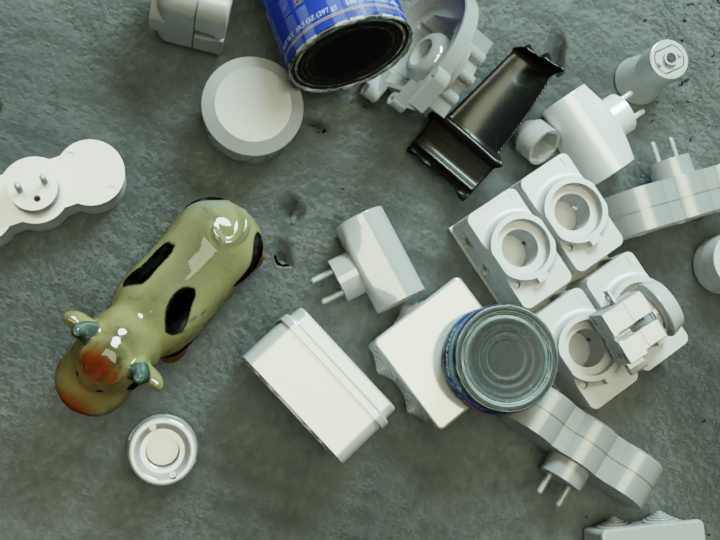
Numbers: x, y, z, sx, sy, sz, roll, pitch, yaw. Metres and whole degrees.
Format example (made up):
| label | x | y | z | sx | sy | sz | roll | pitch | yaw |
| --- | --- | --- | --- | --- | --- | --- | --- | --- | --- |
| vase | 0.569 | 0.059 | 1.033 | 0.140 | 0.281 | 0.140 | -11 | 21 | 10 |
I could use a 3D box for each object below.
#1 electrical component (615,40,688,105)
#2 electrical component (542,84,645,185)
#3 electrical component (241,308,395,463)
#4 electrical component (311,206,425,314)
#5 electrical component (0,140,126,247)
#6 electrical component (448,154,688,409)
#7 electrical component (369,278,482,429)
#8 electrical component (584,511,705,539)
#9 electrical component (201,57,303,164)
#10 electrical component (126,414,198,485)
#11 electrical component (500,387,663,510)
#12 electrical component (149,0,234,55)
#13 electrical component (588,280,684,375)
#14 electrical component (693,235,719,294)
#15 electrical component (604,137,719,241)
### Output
| label | x | y | z | sx | sy | sz | roll | pitch | yaw |
| --- | --- | --- | --- | --- | --- | --- | --- | --- | --- |
| electrical component | 0.253 | -0.172 | 0.927 | 0.044 | 0.065 | 0.044 | 1 | 82 | -10 |
| electrical component | 0.210 | -0.125 | 0.924 | 0.079 | 0.043 | 0.077 | -34 | 90 | -12 |
| electrical component | -0.033 | 0.088 | 0.834 | 0.057 | 0.078 | 0.113 | -43 | 92 | -10 |
| electrical component | 0.000 | 0.000 | 0.869 | 0.079 | 0.043 | 0.077 | -27 | 84 | -4 |
| electrical component | -0.246 | -0.060 | 0.815 | 0.138 | 0.074 | 0.052 | -20 | 87 | -12 |
| electrical component | 0.174 | 0.010 | 0.891 | 0.105 | 0.060 | 0.186 | -34 | 90 | -13 |
| electrical component | 0.066 | 0.068 | 0.870 | 0.100 | 0.048 | 0.099 | -37 | 91 | -13 |
| electrical component | 0.233 | 0.250 | 0.877 | 0.100 | 0.048 | 0.099 | -3 | 83 | -11 |
| electrical component | -0.088 | -0.126 | 0.865 | 0.080 | 0.051 | 0.080 | 1 | 83 | -10 |
| electrical component | -0.151 | 0.138 | 0.821 | 0.055 | 0.047 | 0.055 | 1 | 82 | -10 |
| electrical component | 0.172 | 0.156 | 0.876 | 0.138 | 0.052 | 0.073 | 35 | 78 | -4 |
| electrical component | -0.131 | -0.212 | 0.845 | 0.059 | 0.095 | 0.053 | 13 | 81 | -9 |
| electrical component | 0.218 | 0.040 | 0.840 | 0.055 | 0.048 | 0.066 | -32 | 89 | -6 |
| electrical component | 0.367 | -0.008 | 0.923 | 0.138 | 0.074 | 0.052 | 1 | 83 | -10 |
| electrical component | 0.268 | -0.077 | 0.919 | 0.138 | 0.052 | 0.073 | -16 | 86 | -20 |
